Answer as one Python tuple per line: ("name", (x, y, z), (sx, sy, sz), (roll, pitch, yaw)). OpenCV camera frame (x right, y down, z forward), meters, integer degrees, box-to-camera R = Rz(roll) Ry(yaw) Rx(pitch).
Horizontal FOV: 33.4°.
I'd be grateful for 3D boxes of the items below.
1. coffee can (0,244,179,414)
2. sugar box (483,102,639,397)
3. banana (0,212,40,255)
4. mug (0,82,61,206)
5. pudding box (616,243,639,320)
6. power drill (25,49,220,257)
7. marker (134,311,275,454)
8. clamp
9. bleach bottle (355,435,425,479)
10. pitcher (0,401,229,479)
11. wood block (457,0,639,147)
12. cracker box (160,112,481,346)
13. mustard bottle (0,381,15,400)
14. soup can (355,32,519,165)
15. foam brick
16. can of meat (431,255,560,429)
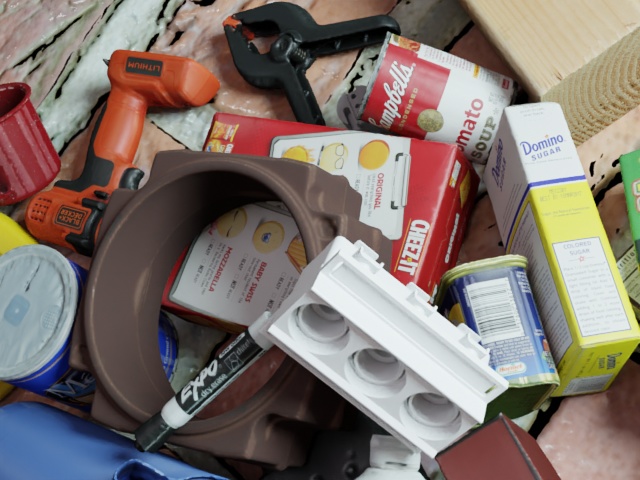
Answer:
("coffee can", (-0.189, 0.076, 0.824), (0.103, 0.140, 0.103), (-11, 64, 23))
("sugar box", (0.155, 0.006, 0.702), (0.048, 0.093, 0.176), (-6, 62, -5))
("banana", (-0.284, 0.014, 0.947), (0.198, 0.037, 0.069), (31, 59, 16))
("mug", (-0.286, -0.078, 0.956), (0.093, 0.081, 0.117), (-17, 32, 6))
("pudding box", (0.250, 0.030, 0.676), (0.090, 0.039, 0.114), (-47, 53, 2))
("power drill", (-0.156, -0.068, 0.919), (0.185, 0.057, 0.187), (14, 76, 32))
("marker", (-0.070, 0.089, 0.654), (0.121, 0.020, 0.020), (-43, 56, 12))
("clamp", (-0.013, -0.162, 0.897), (0.120, 0.039, 0.172), (-47, 56, -1))
("bleach bottle", (0.027, 0.243, 0.637), (0.103, 0.068, 0.251), (2, 81, 21))
("pitcher", (-0.157, 0.203, 0.748), (0.243, 0.144, 0.149), (13, 83, 48))
("wood block", (0.158, -0.180, 0.786), (0.091, 0.090, 0.206), (-35, 57, 11))
("cracker box", (-0.005, 0.001, 0.803), (0.214, 0.072, 0.164), (11, 77, 30))
("mustard bottle", (-0.335, 0.066, 0.954), (0.096, 0.058, 0.192), (-35, 57, 7))
("soup can", (0.085, -0.102, 0.779), (0.102, 0.068, 0.068), (21, 77, -1))
("foam brick", (0.117, 0.151, 0.670), (0.051, 0.078, 0.053), (-36, 55, 10))
("can of meat", (0.112, 0.069, 0.692), (0.057, 0.102, 0.084), (-10, 67, -6))
